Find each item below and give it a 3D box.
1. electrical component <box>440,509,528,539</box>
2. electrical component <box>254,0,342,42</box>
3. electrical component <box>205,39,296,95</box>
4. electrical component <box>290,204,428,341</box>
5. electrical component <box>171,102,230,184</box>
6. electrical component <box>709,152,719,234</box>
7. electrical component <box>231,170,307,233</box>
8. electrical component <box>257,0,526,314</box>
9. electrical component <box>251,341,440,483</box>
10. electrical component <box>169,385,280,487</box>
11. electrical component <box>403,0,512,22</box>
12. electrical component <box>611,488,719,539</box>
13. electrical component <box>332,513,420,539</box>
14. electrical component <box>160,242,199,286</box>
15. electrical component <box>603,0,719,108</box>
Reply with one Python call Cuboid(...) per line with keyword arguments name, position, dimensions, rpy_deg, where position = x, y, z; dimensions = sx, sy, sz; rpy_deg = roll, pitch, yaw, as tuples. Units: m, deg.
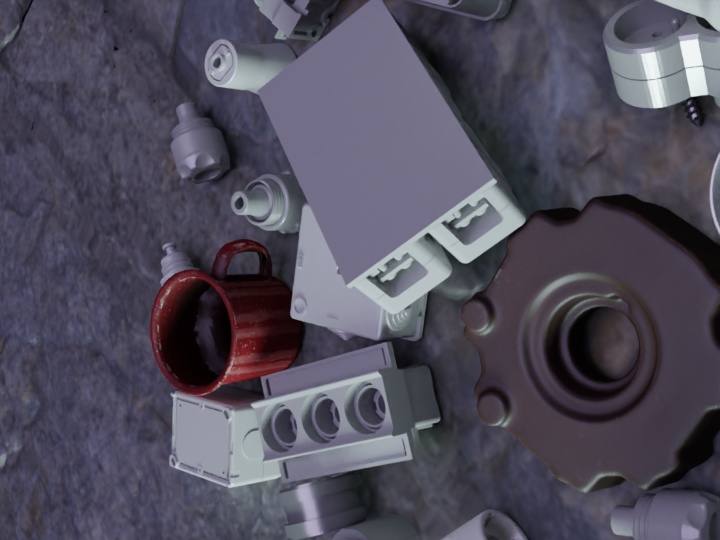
Cuboid(name="electrical component", position=(0.080, 0.188, 0.696), dimensions=(0.047, 0.055, 0.055), rpy_deg=(-45, 65, 27))
Cuboid(name="electrical component", position=(-0.049, -0.204, 0.792), dimensions=(0.055, 0.048, 0.066), rpy_deg=(44, 117, 20))
Cuboid(name="electrical component", position=(-0.084, -0.152, 0.808), dimensions=(0.044, 0.065, 0.044), rpy_deg=(2, 93, 39))
Cuboid(name="electrical component", position=(0.000, 0.000, 0.756), dimensions=(0.100, 0.048, 0.099), rpy_deg=(12, 98, 38))
Cuboid(name="electrical component", position=(-0.131, -0.104, 0.863), dimensions=(0.043, 0.043, 0.062), rpy_deg=(-29, 72, 36))
Cuboid(name="electrical component", position=(0.239, -0.041, 0.551), dimensions=(0.099, 0.064, 0.099), rpy_deg=(2, 93, 39))
Cuboid(name="electrical component", position=(-0.068, -0.050, 0.801), dimensions=(0.048, 0.062, 0.048), rpy_deg=(4, 96, 39))
Cuboid(name="electrical component", position=(0.017, -0.075, 0.691), dimensions=(0.105, 0.060, 0.186), rpy_deg=(-36, 51, 13))
Cuboid(name="electrical component", position=(-0.009, 0.101, 0.759), dimensions=(0.121, 0.063, 0.078), rpy_deg=(-19, 80, 38))
Cuboid(name="electrical component", position=(-0.105, 0.127, 0.844), dimensions=(0.096, 0.061, 0.061), rpy_deg=(6, 96, 46))
Cuboid(name="electrical component", position=(0.049, -0.213, 0.703), dimensions=(0.113, 0.057, 0.078), rpy_deg=(25, 107, 36))
Cuboid(name="electrical component", position=(0.177, 0.148, 0.622), dimensions=(0.062, 0.043, 0.043), rpy_deg=(-4, 89, 41))
Cuboid(name="electrical component", position=(0.001, 0.198, 0.743), dimensions=(0.043, 0.081, 0.043), rpy_deg=(2, 93, 39))
Cuboid(name="electrical component", position=(-0.144, 0.014, 0.879), dimensions=(0.040, 0.040, 0.078), rpy_deg=(-33, 71, 35))
Cuboid(name="electrical component", position=(0.207, -0.110, 0.578), dimensions=(0.138, 0.073, 0.052), rpy_deg=(-3, 46, 26))
